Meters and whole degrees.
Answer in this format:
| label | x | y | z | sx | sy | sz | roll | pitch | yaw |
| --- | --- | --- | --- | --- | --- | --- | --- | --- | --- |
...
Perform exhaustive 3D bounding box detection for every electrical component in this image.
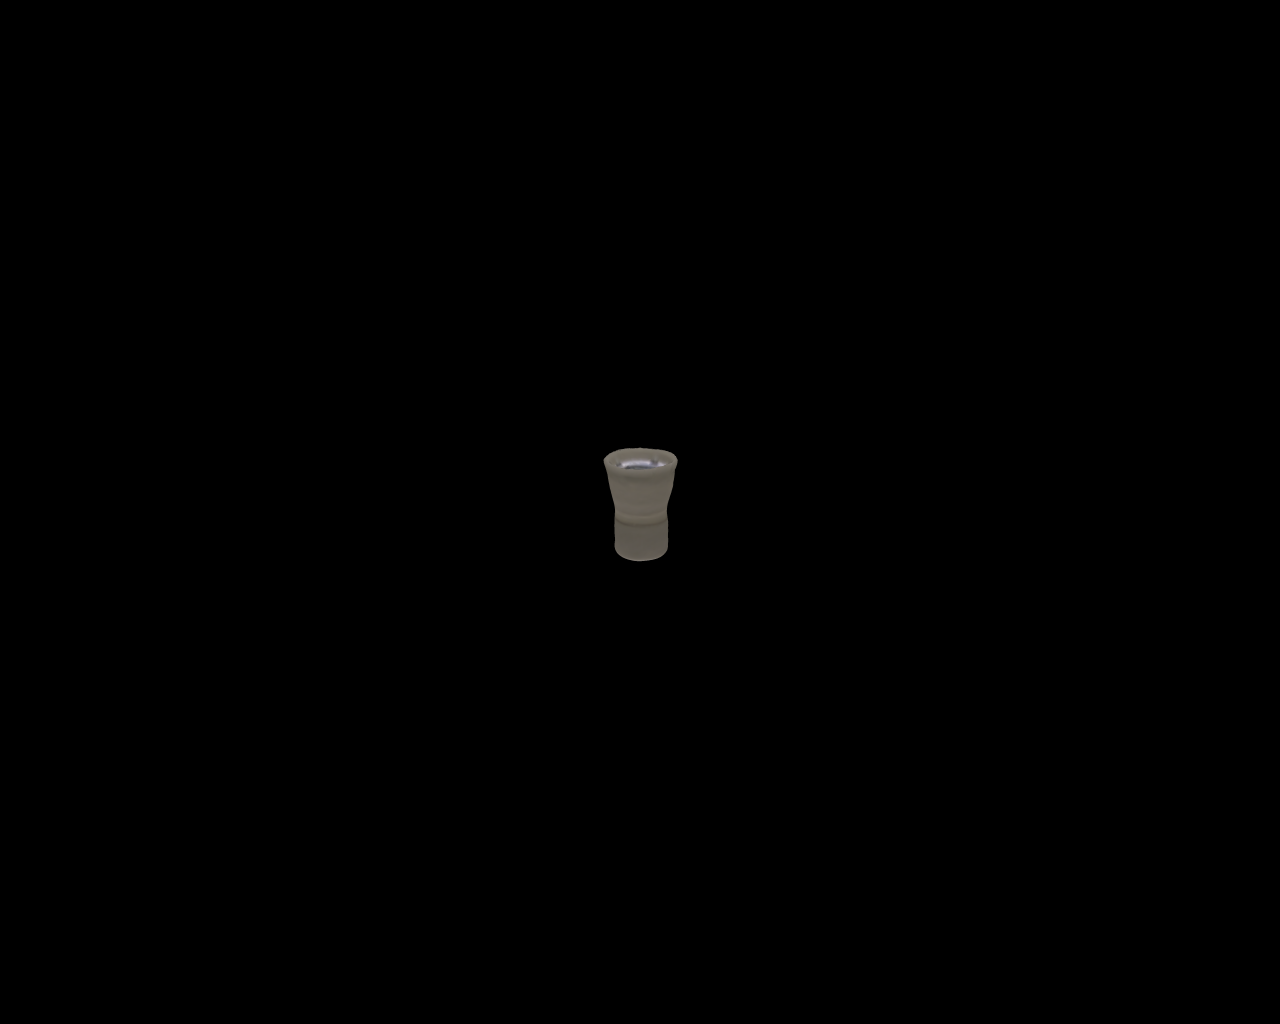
| label | x | y | z | sx | sy | sz | roll | pitch | yaw |
| --- | --- | --- | --- | --- | --- | --- | --- | --- | --- |
| electrical component | 0.001 | -0.003 | 0.650 | 0.044 | 0.065 | 0.044 | 0 | 22 | 0 |
